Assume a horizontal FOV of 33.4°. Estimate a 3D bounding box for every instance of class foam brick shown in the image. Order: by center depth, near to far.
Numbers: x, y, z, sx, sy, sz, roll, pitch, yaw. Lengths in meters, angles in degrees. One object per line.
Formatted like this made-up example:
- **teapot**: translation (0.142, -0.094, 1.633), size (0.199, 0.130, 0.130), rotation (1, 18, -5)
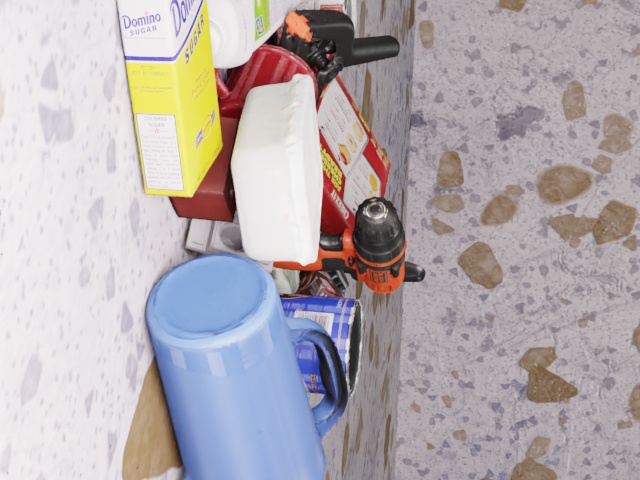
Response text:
- **foam brick**: translation (-0.096, -0.062, 0.916), size (0.053, 0.051, 0.078), rotation (76, 20, -62)

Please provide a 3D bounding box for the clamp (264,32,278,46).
- **clamp**: translation (-0.060, -0.160, 1.132), size (0.120, 0.039, 0.171), rotation (-83, 177, -77)

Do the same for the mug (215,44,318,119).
- **mug**: translation (-0.063, -0.133, 1.012), size (0.117, 0.093, 0.081), rotation (49, 42, -31)

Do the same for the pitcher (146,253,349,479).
- **pitcher**: translation (-0.065, 0.126, 0.932), size (0.149, 0.145, 0.243), rotation (-72, 160, -44)

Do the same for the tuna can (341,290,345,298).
- **tuna can**: translation (-0.011, 0.081, 1.380), size (0.086, 0.086, 0.034), rotation (60, 33, -73)

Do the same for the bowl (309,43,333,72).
- **bowl**: translation (-0.019, -0.271, 1.270), size (0.162, 0.055, 0.162), rotation (5, 90, -80)

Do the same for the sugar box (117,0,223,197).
- **sugar box**: translation (-0.112, -0.131, 0.812), size (0.093, 0.048, 0.176), rotation (-71, 163, -56)

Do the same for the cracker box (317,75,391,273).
- **cracker box**: translation (0.010, -0.089, 1.307), size (0.164, 0.072, 0.213), rotation (57, 28, -27)

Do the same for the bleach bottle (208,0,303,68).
- **bleach bottle**: translation (-0.070, -0.228, 0.971), size (0.250, 0.068, 0.102), rotation (-64, 148, -57)

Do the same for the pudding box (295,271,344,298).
- **pudding box**: translation (-0.018, 0.080, 1.265), size (0.090, 0.039, 0.113), rotation (-57, -164, 8)

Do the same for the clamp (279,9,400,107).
- **clamp**: translation (-0.003, -0.174, 1.098), size (0.164, 0.036, 0.209), rotation (-46, 162, 9)

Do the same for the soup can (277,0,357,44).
- **soup can**: translation (-0.015, -0.245, 1.154), size (0.068, 0.102, 0.068), rotation (2, 90, -79)

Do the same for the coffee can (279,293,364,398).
- **coffee can**: translation (-0.031, 0.106, 1.102), size (0.102, 0.140, 0.103), rotation (4, 90, -80)

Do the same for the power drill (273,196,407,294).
- **power drill**: translation (-0.007, 0.001, 1.064), size (0.184, 0.188, 0.057), rotation (76, 22, -66)

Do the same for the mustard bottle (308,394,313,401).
- **mustard bottle**: translation (-0.041, 0.175, 1.316), size (0.191, 0.058, 0.096), rotation (11, 72, -80)
